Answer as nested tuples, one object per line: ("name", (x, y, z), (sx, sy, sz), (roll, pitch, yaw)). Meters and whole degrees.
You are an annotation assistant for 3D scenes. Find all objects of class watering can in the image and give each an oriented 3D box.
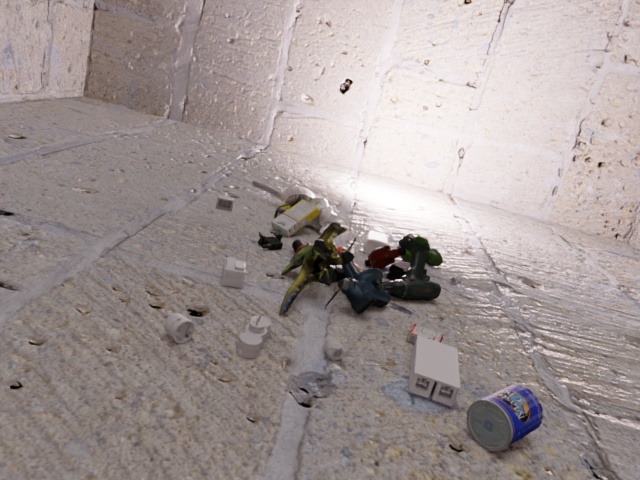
("watering can", (-0.133, -0.190, 2.308), (0.347, 0.102, 0.228), (11, 20, -13))

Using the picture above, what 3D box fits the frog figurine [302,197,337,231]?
("frog figurine", (0.006, -0.107, 2.120), (0.159, 0.139, 0.121), (3, -18, 27))

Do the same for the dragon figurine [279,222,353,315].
("dragon figurine", (-0.036, 0.076, 1.561), (0.417, 0.121, 0.240), (-45, 12, -28))
